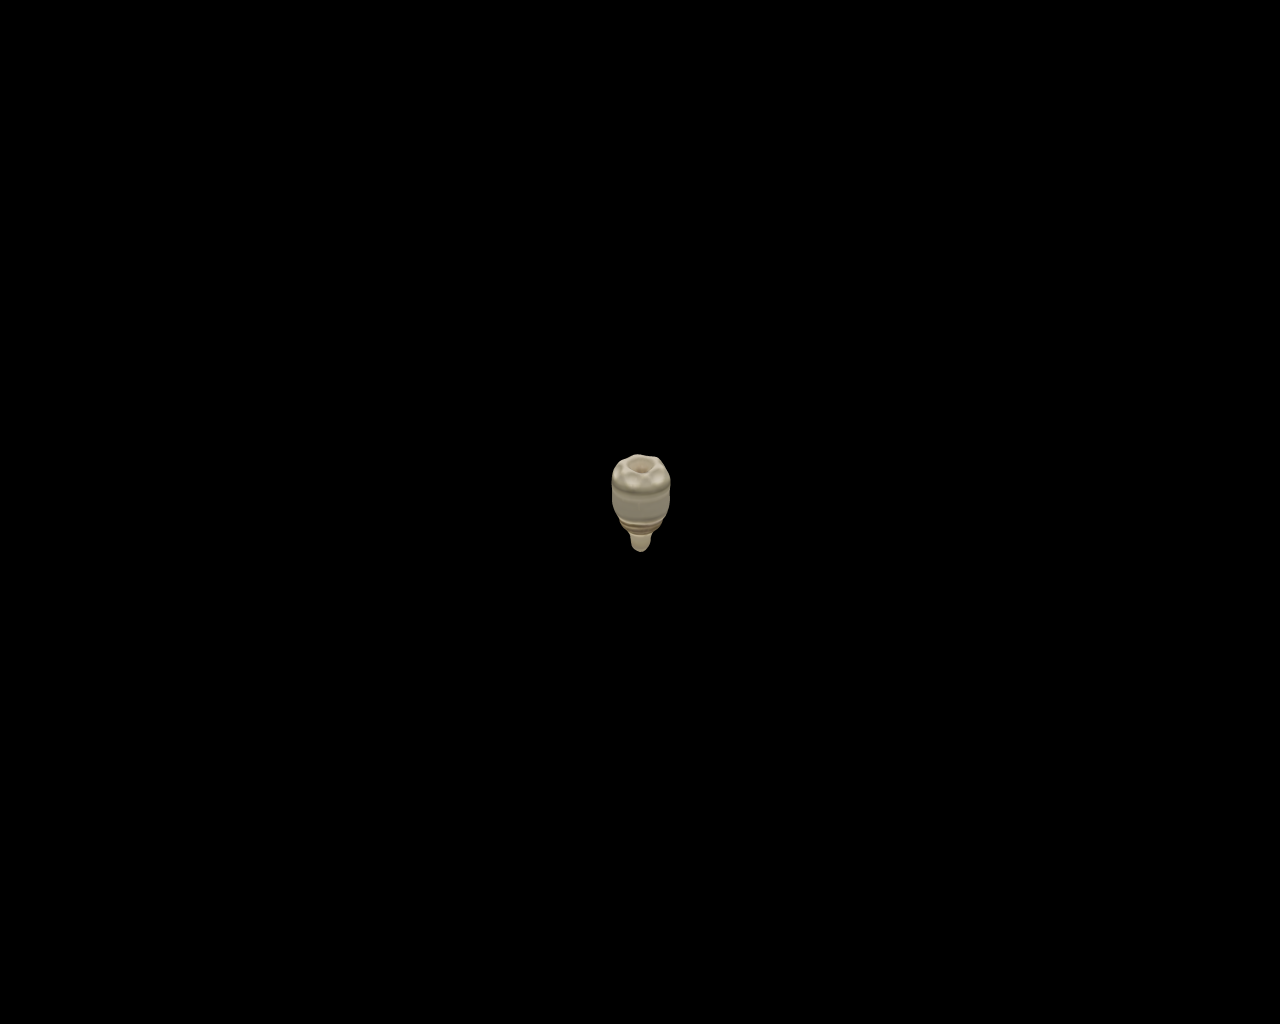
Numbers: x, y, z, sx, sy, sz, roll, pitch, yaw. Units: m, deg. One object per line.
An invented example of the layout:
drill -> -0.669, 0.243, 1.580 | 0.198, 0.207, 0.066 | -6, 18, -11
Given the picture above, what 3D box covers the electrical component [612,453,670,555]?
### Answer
electrical component -> 0.001, -0.003, 0.650 | 0.035, 0.061, 0.035 | 0, 29, 0
